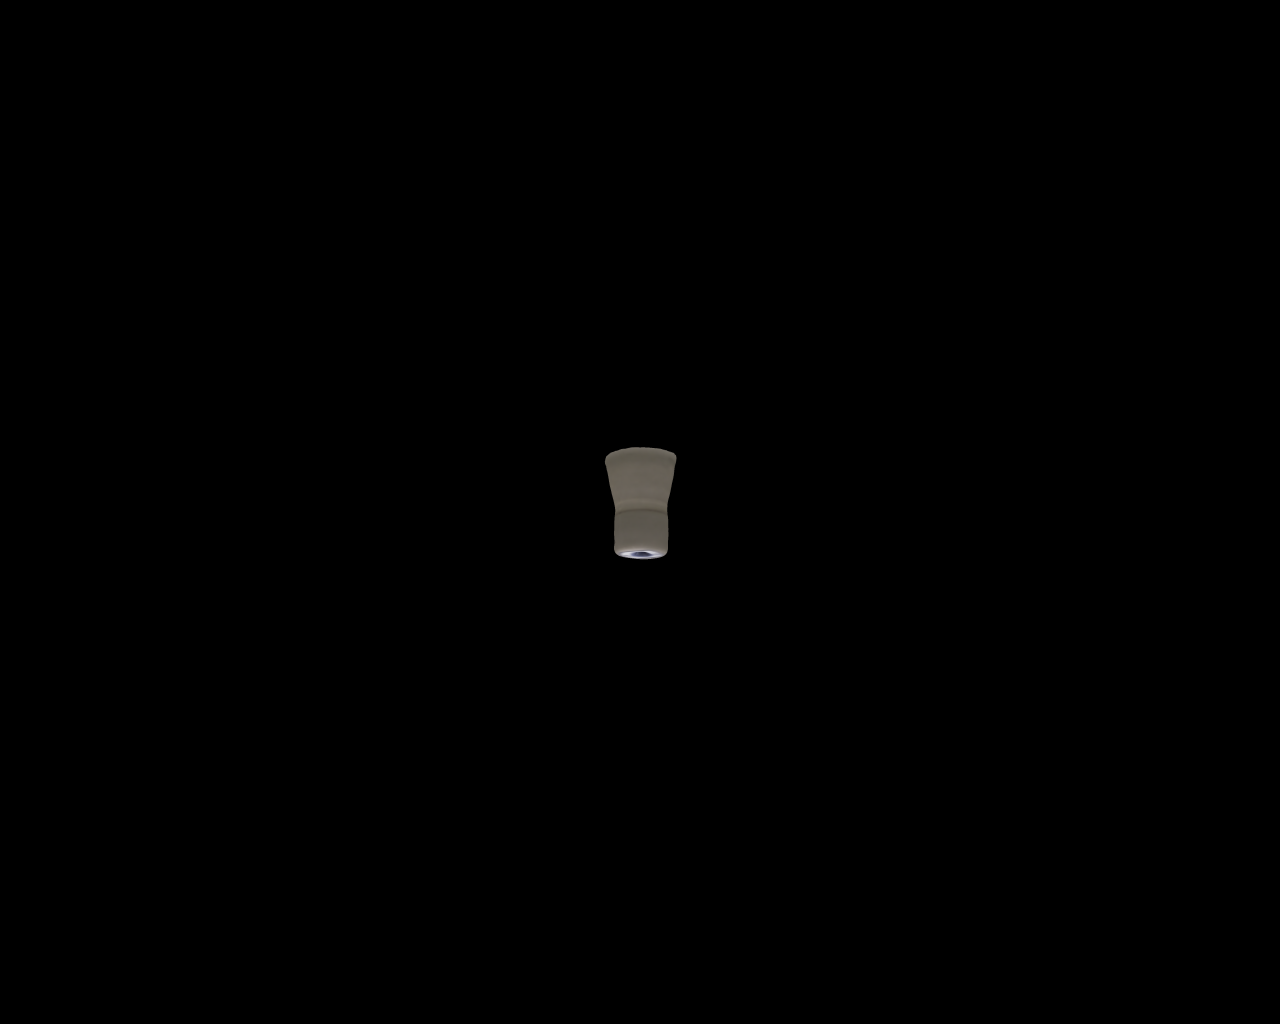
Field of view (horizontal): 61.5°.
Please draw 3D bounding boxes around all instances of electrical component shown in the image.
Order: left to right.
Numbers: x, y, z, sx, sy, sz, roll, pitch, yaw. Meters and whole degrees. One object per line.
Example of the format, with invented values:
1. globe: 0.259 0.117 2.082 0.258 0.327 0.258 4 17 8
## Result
1. electrical component: 0.001 -0.003 0.650 0.044 0.065 0.044 0 -14 0
